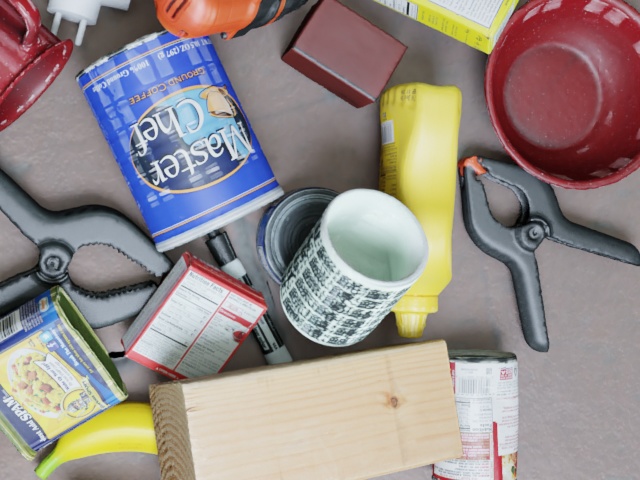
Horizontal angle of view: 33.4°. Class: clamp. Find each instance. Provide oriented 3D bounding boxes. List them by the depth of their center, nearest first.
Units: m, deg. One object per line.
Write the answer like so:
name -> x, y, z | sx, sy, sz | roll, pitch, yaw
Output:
clamp -> -0.202, 0.005, 0.790 | 0.209, 0.036, 0.164 | 4, 98, -14
clamp -> 0.182, -0.007, 0.875 | 0.120, 0.039, 0.171 | -34, 97, -11

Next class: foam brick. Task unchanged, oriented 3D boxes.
foam brick -> 0.017, -0.146, 0.832 | 0.078, 0.053, 0.051 | 31, 84, -12

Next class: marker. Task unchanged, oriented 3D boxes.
marker -> -0.057, 0.046, 0.834 | 0.020, 0.020, 0.121 | -28, 96, -11

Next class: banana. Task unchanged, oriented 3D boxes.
banana -> -0.112, 0.162, 0.817 | 0.197, 0.037, 0.070 | 13, 107, -11

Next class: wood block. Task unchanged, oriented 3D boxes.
wood block -> -0.010, 0.134, 0.783 | 0.205, 0.090, 0.091 | -6, 85, -25

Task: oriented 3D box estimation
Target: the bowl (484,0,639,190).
bowl -> 0.201, -0.120, 0.870 | 0.162, 0.055, 0.162 | 0, 90, -12

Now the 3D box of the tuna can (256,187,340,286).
tuna can -> -0.006, 0.001, 0.837 | 0.086, 0.034, 0.086 | 0, 90, -12

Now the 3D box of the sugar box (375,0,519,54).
sugar box -> 0.073, -0.224, 0.823 | 0.176, 0.048, 0.093 | 27, 84, 10

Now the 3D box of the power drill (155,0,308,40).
power drill -> -0.100, -0.226, 0.771 | 0.188, 0.184, 0.057 | 45, 118, 5

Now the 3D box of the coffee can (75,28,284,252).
coffee can -> -0.102, -0.075, 0.780 | 0.102, 0.103, 0.140 | -26, 96, -11

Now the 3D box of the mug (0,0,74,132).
mug -> -0.231, -0.139, 0.749 | 0.081, 0.117, 0.093 | 42, 52, -5

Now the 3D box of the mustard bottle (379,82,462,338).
mustard bottle -> 0.073, -0.021, 0.822 | 0.058, 0.096, 0.191 | 3, 90, -14

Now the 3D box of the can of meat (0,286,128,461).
can of meat -> -0.199, 0.094, 0.766 | 0.084, 0.057, 0.102 | -30, 119, -3

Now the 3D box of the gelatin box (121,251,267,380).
gelatin box -> -0.094, 0.062, 0.801 | 0.073, 0.030, 0.089 | 31, 102, -27

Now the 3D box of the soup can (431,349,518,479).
soup can -> 0.123, 0.141, 0.849 | 0.068, 0.068, 0.102 | 0, 90, -13
